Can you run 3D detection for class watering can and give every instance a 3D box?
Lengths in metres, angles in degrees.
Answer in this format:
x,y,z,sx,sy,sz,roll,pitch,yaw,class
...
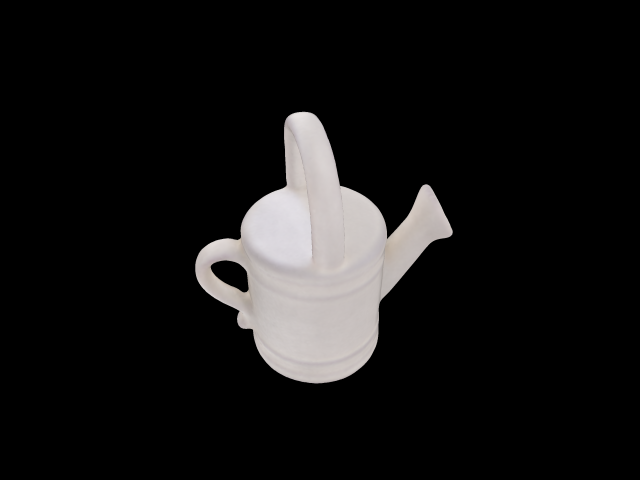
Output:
x,y,z,sx,sy,sz,roll,pitch,yaw,class
0.003,0.000,0.402,0.173,0.194,0.100,-24,47,-24,watering can
